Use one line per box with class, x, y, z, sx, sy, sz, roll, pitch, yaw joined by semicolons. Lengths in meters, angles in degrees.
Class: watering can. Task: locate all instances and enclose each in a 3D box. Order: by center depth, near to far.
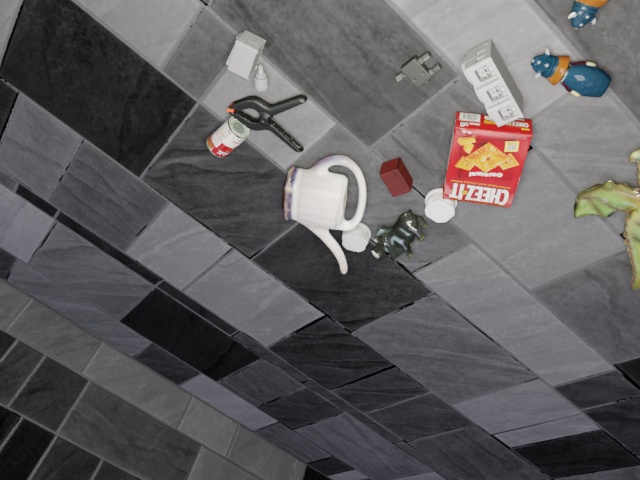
watering can;0.004;-0.070;1.385;0.224;0.106;0.341;12;117;7

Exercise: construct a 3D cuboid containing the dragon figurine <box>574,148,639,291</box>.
dragon figurine;0.718;-0.053;1.195;0.244;0.124;0.400;26;136;19
